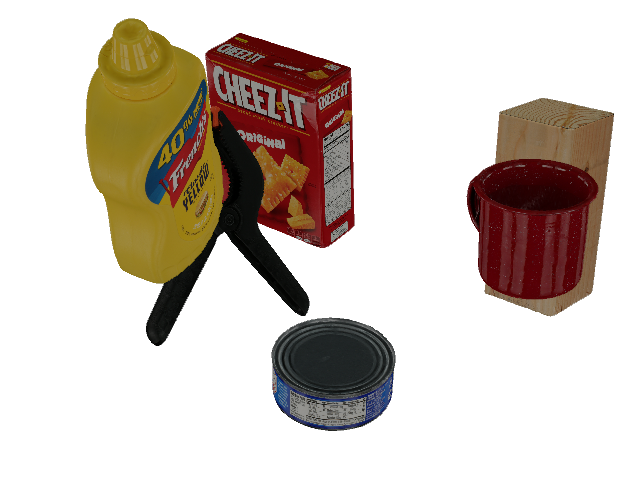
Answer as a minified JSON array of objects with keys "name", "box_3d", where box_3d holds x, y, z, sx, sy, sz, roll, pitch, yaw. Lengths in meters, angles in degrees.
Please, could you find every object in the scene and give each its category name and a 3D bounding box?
[{"name":"mug","box_3d":[0.157,-0.012,0.837,0.093,0.081,0.117,-23,35,-31]},{"name":"wood block","box_3d":[0.243,-0.037,1.143,0.090,0.206,0.090,20,29,38]},{"name":"cracker box","box_3d":[-0.046,-0.113,1.234,0.164,0.214,0.072,23,43,31]},{"name":"clamp","box_3d":[-0.082,-0.014,0.966,0.164,0.210,0.036,-1,1,-34]},{"name":"mustard bottle","box_3d":[-0.098,-0.059,0.630,0.058,0.096,0.192,21,-29,13]},{"name":"tuna can","box_3d":[0.009,0.092,0.742,0.086,0.034,0.086,1,33,-1]}]
